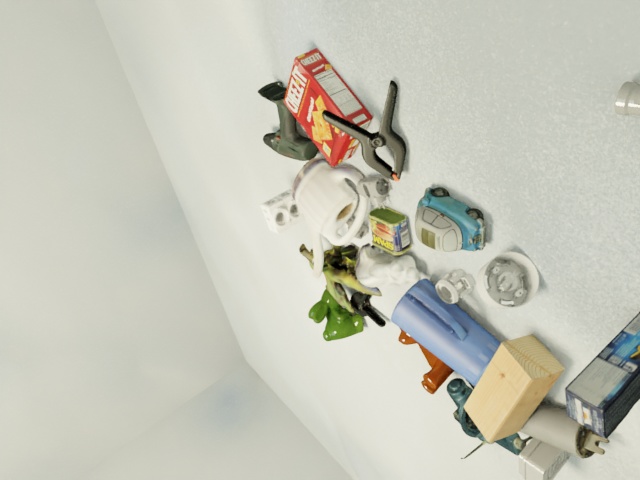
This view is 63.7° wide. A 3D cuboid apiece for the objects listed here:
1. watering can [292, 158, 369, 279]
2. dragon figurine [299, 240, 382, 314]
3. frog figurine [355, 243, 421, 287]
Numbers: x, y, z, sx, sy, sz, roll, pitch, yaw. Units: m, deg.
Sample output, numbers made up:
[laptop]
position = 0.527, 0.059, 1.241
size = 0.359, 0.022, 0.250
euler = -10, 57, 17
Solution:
[watering can]
position = 0.004, -0.068, 1.358
size = 0.227, 0.105, 0.340
euler = 51, 132, 22
[dragon figurine]
position = 0.067, 0.120, 1.529
size = 0.417, 0.123, 0.237
euler = 43, 161, 45
[frog figurine]
position = 0.171, 0.079, 1.261
size = 0.161, 0.123, 0.136
euler = 33, 180, 29
